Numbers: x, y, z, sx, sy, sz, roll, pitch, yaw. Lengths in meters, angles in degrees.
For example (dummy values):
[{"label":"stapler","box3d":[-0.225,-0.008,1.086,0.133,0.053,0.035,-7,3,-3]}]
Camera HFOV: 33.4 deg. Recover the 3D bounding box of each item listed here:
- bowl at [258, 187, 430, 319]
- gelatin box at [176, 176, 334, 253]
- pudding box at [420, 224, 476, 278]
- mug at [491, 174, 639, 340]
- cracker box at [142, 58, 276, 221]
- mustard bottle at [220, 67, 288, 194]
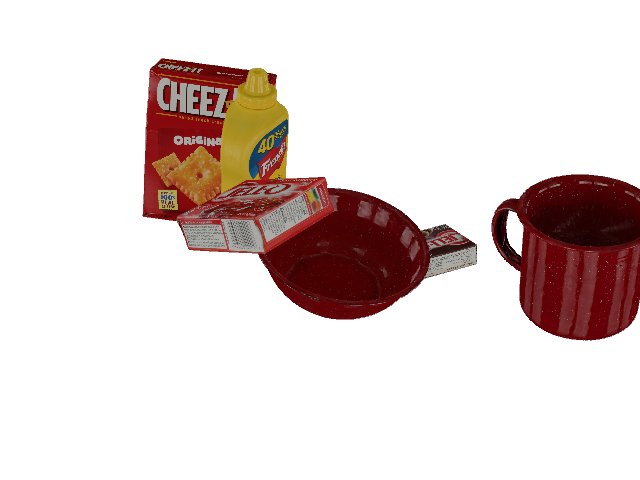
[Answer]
[{"label":"bowl","box3d":[0.016,0.022,0.979,0.162,0.055,0.162,6,39,-6]},{"label":"gelatin box","box3d":[-0.047,-0.019,0.761,0.089,0.030,0.073,2,26,46]},{"label":"pudding box","box3d":[0.165,0.018,1.602,0.113,0.039,0.090,-16,26,-20]},{"label":"mug","box3d":[0.168,0.009,0.729,0.117,0.081,0.093,22,42,32]},{"label":"cracker box","box3d":[-0.154,-0.128,1.460,0.164,0.214,0.072,8,23,4]},{"label":"mustard bottle","box3d":[-0.069,-0.093,1.130,0.058,0.192,0.096,21,39,23]}]
